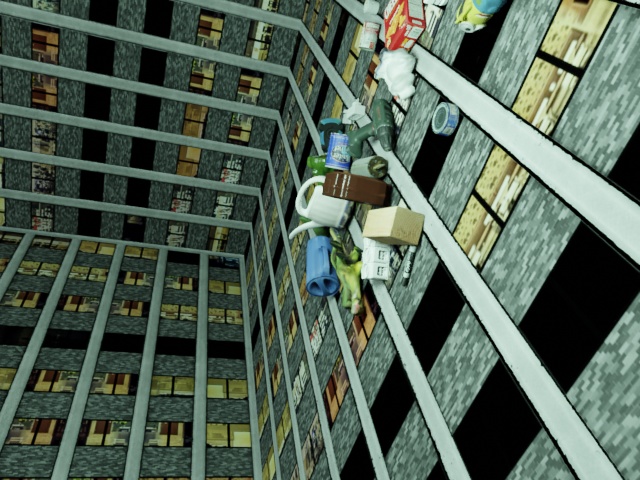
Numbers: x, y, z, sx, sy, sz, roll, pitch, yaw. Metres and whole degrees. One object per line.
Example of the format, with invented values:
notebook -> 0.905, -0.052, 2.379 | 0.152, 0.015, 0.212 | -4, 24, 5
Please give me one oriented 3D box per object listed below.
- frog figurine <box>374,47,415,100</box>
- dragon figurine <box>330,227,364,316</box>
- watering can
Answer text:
frog figurine -> 0.262, -0.528, 1.644 | 0.161, 0.124, 0.134 | 48, 128, 22
dragon figurine -> 0.087, 0.133, 1.856 | 0.417, 0.122, 0.239 | -117, 31, -64
watering can -> 0.006, -0.102, 2.029 | 0.106, 0.224, 0.339 | -72, 2, -50
